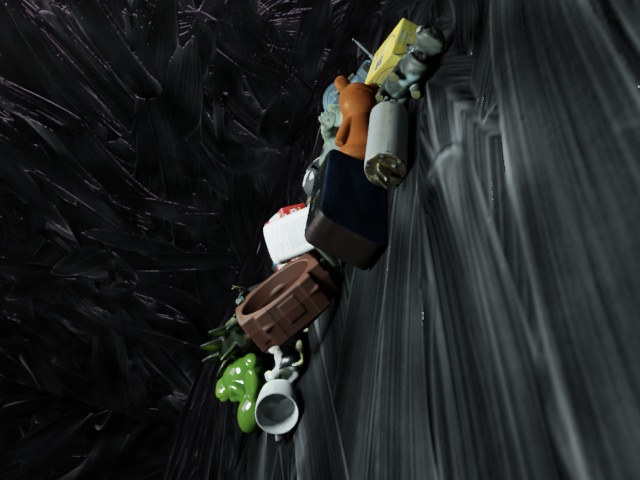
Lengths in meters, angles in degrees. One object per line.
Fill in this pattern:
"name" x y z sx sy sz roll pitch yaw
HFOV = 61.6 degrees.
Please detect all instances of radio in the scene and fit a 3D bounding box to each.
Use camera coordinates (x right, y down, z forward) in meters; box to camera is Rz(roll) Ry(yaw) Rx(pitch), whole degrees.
"radio" 0.050 -0.063 0.982 0.073 0.131 0.230 -56 17 37

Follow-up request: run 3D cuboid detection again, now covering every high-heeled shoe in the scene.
"high-heeled shoe" 0.014 -0.197 1.435 0.145 0.086 0.249 117 177 -54

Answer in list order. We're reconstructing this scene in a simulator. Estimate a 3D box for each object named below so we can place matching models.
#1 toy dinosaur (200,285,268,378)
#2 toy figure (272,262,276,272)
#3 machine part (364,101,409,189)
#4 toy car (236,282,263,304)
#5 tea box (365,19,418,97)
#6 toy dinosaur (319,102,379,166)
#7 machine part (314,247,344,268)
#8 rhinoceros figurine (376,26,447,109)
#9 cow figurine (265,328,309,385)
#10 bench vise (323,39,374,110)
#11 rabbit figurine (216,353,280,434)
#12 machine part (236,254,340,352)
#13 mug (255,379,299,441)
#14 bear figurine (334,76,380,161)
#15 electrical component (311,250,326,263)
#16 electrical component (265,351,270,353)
"toy dinosaur" -0.199 0.242 1.361 0.198 0.105 0.470 -34 -30 -40
"toy figure" -0.093 0.018 1.587 0.180 0.089 0.082 -60 20 25
"machine part" 0.125 -0.180 0.993 0.079 0.079 0.243 123 163 -44
"toy car" -0.148 0.172 1.510 0.102 0.162 0.109 69 165 -12
"tea box" 0.170 -0.408 1.220 0.169 0.068 0.098 151 140 -71
"toy dinosaur" 0.044 -0.169 1.270 0.192 0.131 0.404 -16 -60 -83
"machine part" 0.039 0.011 1.071 0.039 0.084 0.139 -40 7 -34
"rhinoceros figurine" 0.180 -0.330 1.046 0.112 0.073 0.190 -62 6 -25
"cow figurine" -0.063 0.221 1.143 0.098 0.068 0.167 -54 21 32
"bench vise" 0.082 -0.420 1.524 0.223 0.129 0.241 -67 16 -3
"rabbit figurine" -0.158 0.368 1.278 0.159 0.121 0.170 -55 34 26
"machine part" -0.068 0.125 1.100 0.201 0.087 0.201 -39 14 -7
"mug" -0.077 0.322 1.036 0.107 0.081 0.109 -97 -3 -80
"bear figurine" 0.070 -0.232 1.125 0.132 0.120 0.196 -43 50 55
"electrical component" -0.002 -0.004 1.253 0.045 0.078 0.102 -42 17 33
"electrical component" -0.085 0.213 1.284 0.134 0.058 0.115 -71 14 -13
